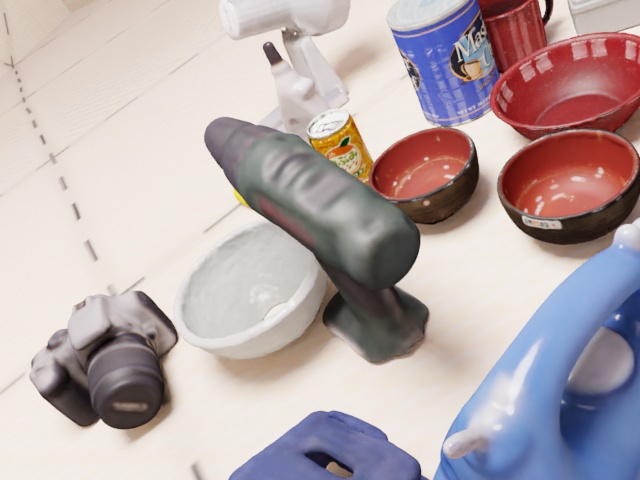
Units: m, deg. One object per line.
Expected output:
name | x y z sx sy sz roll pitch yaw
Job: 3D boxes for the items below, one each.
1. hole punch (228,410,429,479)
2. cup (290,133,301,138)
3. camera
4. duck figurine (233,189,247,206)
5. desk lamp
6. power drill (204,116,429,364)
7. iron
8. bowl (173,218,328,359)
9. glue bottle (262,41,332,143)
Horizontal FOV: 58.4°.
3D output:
hole punch | 0.007 0.166 0.389 0.108 0.091 0.101 12 55 43
cup | -0.031 -0.062 0.671 0.117 0.095 0.092 13 56 44
camera | -0.222 0.130 0.584 0.143 0.101 0.136 -36 37 -5
duck figurine | -0.096 -0.099 0.767 0.077 0.086 0.104 -31 37 1
desk lamp | -0.037 -0.286 0.829 0.203 0.214 0.117 -42 38 -13
power drill | 0.004 0.002 0.478 0.076 0.209 0.228 -43 38 -14
iron | 0.164 0.068 0.345 0.259 0.142 0.118 -47 39 -18
bowl | -0.057 0.057 0.571 0.167 0.075 0.167 -19 39 17
glue bottle | -0.026 -0.175 0.730 0.077 0.174 0.037 3 49 38
